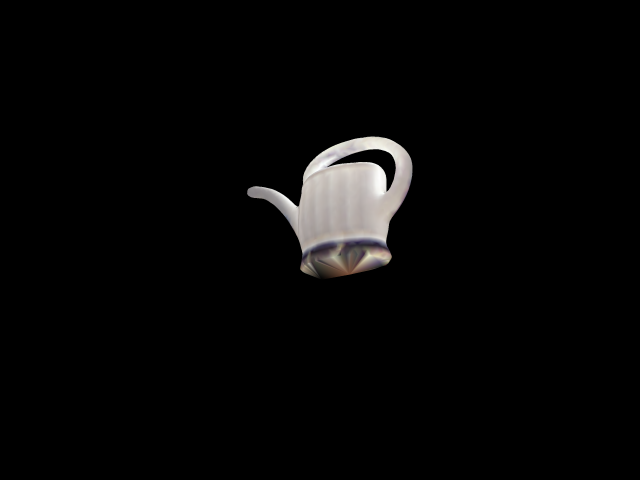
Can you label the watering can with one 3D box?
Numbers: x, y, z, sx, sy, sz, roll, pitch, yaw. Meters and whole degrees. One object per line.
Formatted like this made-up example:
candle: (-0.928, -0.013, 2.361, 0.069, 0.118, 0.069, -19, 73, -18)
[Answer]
watering can: (0.003, -0.043, 0.850, 0.345, 0.228, 0.103, -16, -26, 37)
